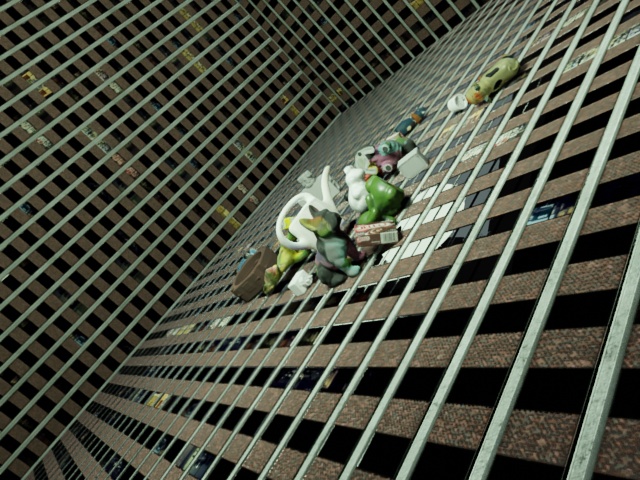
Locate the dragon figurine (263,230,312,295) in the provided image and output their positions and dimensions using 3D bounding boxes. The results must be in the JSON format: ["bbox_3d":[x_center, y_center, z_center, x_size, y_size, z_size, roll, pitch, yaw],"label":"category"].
[{"bbox_3d":[-0.140,0.091,1.904,0.243,0.122,0.410,-51,-2,1],"label":"dragon figurine"}]

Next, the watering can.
[{"bbox_3d":[0.005,-0.088,1.740,0.353,0.225,0.102,-52,-3,-27],"label":"watering can"}]

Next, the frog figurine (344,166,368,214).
[{"bbox_3d":[0.127,-0.170,1.742,0.121,0.158,0.139,-44,13,15],"label":"frog figurine"}]
